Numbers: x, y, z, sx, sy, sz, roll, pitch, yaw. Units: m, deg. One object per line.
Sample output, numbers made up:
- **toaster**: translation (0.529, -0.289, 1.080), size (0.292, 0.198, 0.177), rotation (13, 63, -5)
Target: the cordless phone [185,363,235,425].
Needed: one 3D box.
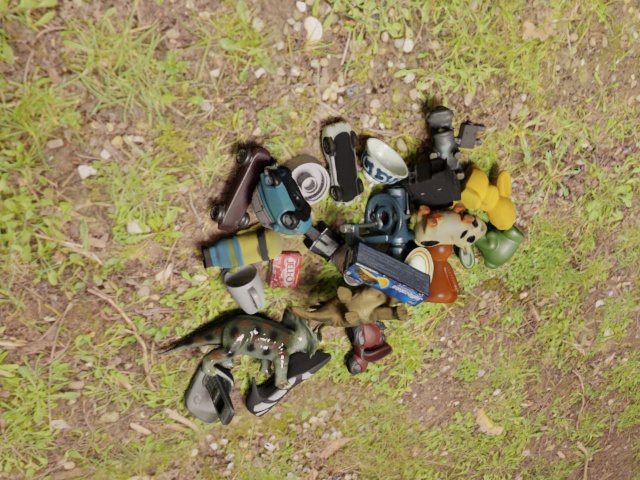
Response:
- **cordless phone**: translation (-0.253, 0.402, 1.302), size (0.088, 0.184, 0.146), rotation (19, 106, -32)

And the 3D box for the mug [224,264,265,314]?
- **mug**: translation (-0.162, 0.124, 1.255), size (0.081, 0.110, 0.107), rotation (-37, 134, -22)

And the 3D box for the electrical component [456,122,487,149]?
- **electrical component**: translation (0.363, -0.257, 1.320), size (0.094, 0.021, 0.063), rotation (0, 114, -20)

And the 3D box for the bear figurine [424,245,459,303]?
- **bear figurine**: translation (0.305, 0.067, 1.415), size (0.120, 0.132, 0.195), rotation (0, 85, 15)

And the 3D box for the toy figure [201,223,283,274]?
- **toy figure**: translation (-0.173, 0.025, 1.208), size (0.180, 0.089, 0.082), rotation (-13, 124, -18)

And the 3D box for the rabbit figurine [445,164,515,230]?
- **rabbit figurine**: translation (0.418, -0.100, 1.352), size (0.173, 0.122, 0.162), rotation (37, 59, -1)

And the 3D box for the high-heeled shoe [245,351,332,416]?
- **high-heeled shoe**: translation (-0.079, 0.387, 1.426), size (0.249, 0.086, 0.145), rotation (-14, 123, -11)

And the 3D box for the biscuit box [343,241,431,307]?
- **biscuit box**: translation (0.151, 0.078, 1.195), size (0.202, 0.063, 0.059), rotation (26, 142, -18)

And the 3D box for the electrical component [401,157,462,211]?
- **electrical component**: translation (0.267, -0.124, 1.265), size (0.115, 0.058, 0.134), rotation (-13, 142, 29)

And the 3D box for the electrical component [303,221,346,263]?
- **electrical component**: translation (-0.003, -0.004, 1.284), size (0.119, 0.048, 0.075), rotation (33, 99, -30)

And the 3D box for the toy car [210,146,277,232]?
- **toy car**: translation (-0.169, -0.111, 1.166), size (0.089, 0.053, 0.202), rotation (12, 112, -47)

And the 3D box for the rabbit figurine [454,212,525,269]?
- **rabbit figurine**: translation (0.421, -0.006, 1.429), size (0.170, 0.121, 0.159), rotation (27, 110, -11)

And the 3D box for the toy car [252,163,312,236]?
- **toy car**: translation (-0.092, -0.075, 1.137), size (0.103, 0.109, 0.161), rotation (-24, 101, 23)

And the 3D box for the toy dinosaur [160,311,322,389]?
- **toy dinosaur**: translation (-0.163, 0.239, 1.305), size (0.405, 0.131, 0.192), rotation (14, 94, -20)

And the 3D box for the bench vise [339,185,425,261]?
- **bench vise**: translation (0.144, -0.016, 1.281), size (0.240, 0.129, 0.223), rotation (-8, 110, -38)

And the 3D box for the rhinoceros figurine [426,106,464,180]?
- **rhinoceros figurine**: translation (0.295, -0.224, 1.262), size (0.073, 0.112, 0.190), rotation (-5, 137, 19)

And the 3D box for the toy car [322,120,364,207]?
- **toy car**: translation (0.051, -0.170, 1.223), size (0.073, 0.056, 0.201), rotation (-21, 121, -19)

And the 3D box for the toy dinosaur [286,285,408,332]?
- **toy dinosaur**: translation (0.108, 0.156, 1.298), size (0.471, 0.199, 0.105), rotation (1, 76, -37)

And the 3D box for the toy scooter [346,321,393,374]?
- **toy scooter**: translation (0.140, 0.279, 1.459), size (0.135, 0.075, 0.183), rotation (-9, 120, -17)

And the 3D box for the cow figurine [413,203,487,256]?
- **cow figurine**: translation (0.312, -0.021, 1.278), size (0.195, 0.086, 0.127), rotation (-5, 137, -21)
